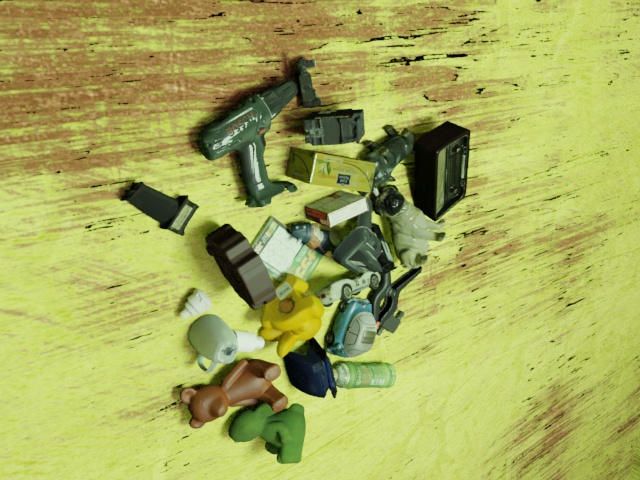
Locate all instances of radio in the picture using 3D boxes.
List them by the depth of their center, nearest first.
[{"bbox_3d":[0.303,-0.170,1.331,0.131,0.073,0.229,-35,141,-23],"label":"radio"}]

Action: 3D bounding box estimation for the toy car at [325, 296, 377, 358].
[{"bbox_3d":[0.092,0.228,1.332,0.109,0.103,0.161,16,98,-39],"label":"toy car"}]

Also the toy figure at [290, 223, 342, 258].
[{"bbox_3d":[-0.004,-0.004,1.209,0.154,0.064,0.058,27,104,-44],"label":"toy figure"}]

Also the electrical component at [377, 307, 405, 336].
[{"bbox_3d":[0.190,0.224,1.452,0.063,0.021,0.094,41,80,-38],"label":"electrical component"}]

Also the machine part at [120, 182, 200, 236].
[{"bbox_3d":[-0.294,-0.063,0.993,0.138,0.039,0.084,28,96,-41],"label":"machine part"}]

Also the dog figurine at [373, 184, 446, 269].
[{"bbox_3d":[0.193,-0.029,1.328,0.190,0.121,0.172,30,108,-4],"label":"dog figurine"}]

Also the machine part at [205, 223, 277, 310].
[{"bbox_3d":[-0.156,0.054,1.052,0.056,0.180,0.179,-35,123,-19],"label":"machine part"}]

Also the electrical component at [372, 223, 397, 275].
[{"bbox_3d":[0.140,0.022,1.313,0.048,0.119,0.074,-28,162,21],"label":"electrical component"}]

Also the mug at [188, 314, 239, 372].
[{"bbox_3d":[-0.218,0.219,1.099,0.080,0.107,0.109,25,88,-37],"label":"mug"}]

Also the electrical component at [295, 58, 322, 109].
[{"bbox_3d":[-0.024,-0.317,1.087,0.045,0.078,0.102,-13,109,-7],"label":"electrical component"}]

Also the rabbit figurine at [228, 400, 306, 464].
[{"bbox_3d":[-0.121,0.428,1.240,0.170,0.121,0.159,15,93,-24],"label":"rabbit figurine"}]

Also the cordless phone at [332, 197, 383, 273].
[{"bbox_3d":[0.093,-0.023,1.225,0.146,0.089,0.184,35,58,-62],"label":"cordless phone"}]

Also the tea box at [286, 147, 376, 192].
[{"bbox_3d":[0.025,-0.150,1.156,0.169,0.098,0.068,2,103,-35],"label":"tea box"}]

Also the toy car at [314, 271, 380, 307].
[{"bbox_3d":[0.069,0.111,1.269,0.201,0.073,0.056,-15,83,-51],"label":"toy car"}]

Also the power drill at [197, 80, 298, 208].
[{"bbox_3d":[-0.111,-0.180,1.059,0.232,0.086,0.207,-31,125,-22],"label":"power drill"}]

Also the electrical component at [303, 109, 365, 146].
[{"bbox_3d":[0.034,-0.235,1.111,0.134,0.115,0.058,-61,151,-65],"label":"electrical component"}]

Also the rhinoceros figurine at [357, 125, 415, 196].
[{"bbox_3d":[0.147,-0.183,1.255,0.190,0.073,0.112,-47,140,-19],"label":"rhinoceros figurine"}]

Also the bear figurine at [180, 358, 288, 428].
[{"bbox_3d":[-0.186,0.333,1.151,0.196,0.132,0.120,-22,112,-36],"label":"bear figurine"}]

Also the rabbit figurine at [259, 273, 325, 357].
[{"bbox_3d":[-0.052,0.185,1.206,0.162,0.122,0.173,-49,148,-6],"label":"rabbit figurine"}]

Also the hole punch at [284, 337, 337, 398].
[{"bbox_3d":[-0.023,0.308,1.272,0.092,0.116,0.142,-18,116,-21],"label":"hole punch"}]
